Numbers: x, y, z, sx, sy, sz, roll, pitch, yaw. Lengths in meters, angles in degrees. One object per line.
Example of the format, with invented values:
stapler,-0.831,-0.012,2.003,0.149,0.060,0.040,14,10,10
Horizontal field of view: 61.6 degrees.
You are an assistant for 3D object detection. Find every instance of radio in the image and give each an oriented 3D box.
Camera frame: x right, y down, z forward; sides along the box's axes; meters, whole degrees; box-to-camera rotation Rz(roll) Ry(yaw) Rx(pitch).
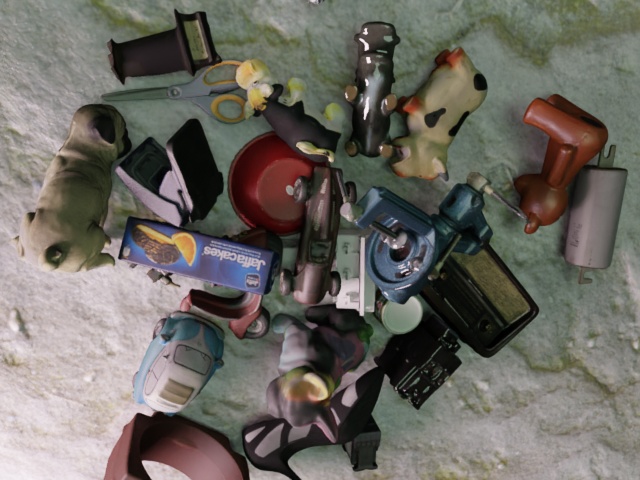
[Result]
radio,0.245,0.079,0.890,0.131,0.073,0.229,-44,109,-2

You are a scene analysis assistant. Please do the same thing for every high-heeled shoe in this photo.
high-heeled shoe,-0.014,0.273,0.861,0.249,0.145,0.086,-50,144,-8

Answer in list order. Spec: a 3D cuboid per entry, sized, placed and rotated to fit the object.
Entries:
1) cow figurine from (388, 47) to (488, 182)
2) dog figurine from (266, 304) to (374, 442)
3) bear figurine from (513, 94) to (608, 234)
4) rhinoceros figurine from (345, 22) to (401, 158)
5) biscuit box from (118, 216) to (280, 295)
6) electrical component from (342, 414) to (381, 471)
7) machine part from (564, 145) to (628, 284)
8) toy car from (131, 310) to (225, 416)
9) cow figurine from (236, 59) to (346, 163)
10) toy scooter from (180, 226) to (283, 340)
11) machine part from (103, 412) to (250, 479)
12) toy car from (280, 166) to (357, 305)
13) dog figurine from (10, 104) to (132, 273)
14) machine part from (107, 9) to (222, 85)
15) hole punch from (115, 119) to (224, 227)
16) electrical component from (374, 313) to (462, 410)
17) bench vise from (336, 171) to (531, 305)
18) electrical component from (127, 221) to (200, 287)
cow figurine,0.174,-0.174,0.805,0.127,0.085,0.195,40,91,-14
dog figurine,0.010,0.188,0.781,0.192,0.219,0.108,-10,110,-11
bear figurine,0.364,-0.117,0.866,0.120,0.132,0.195,-24,147,-43
rhinoceros figurine,0.078,-0.205,0.758,0.073,0.112,0.190,7,118,12
biscuit box,-0.158,0.021,0.714,0.203,0.059,0.062,13,88,4
electrical component,0.069,0.317,0.907,0.048,0.075,0.119,0,101,-14
machine part,0.469,-0.040,0.918,0.079,0.079,0.243,0,105,-15
toy car,-0.211,0.192,0.785,0.109,0.103,0.161,32,93,-19
cow figurine,-0.045,-0.169,0.728,0.167,0.098,0.068,29,135,-22
toy scooter,-0.131,0.063,0.787,0.135,0.075,0.183,6,110,-15
machine part,-0.204,0.352,0.774,0.201,0.202,0.087,32,97,-20
toy car,-0.002,-0.002,0.760,0.089,0.053,0.202,7,105,-16
dog figurine,-0.299,-0.069,0.662,0.121,0.172,0.190,10,109,-28
machine part,-0.206,-0.248,0.702,0.139,0.039,0.084,-19,101,-8
hole punch,-0.193,-0.084,0.708,0.092,0.142,0.115,-13,118,12
electrical component,0.163,0.187,0.876,0.058,0.115,0.134,40,91,-25
bench vise,0.128,-0.017,0.723,0.240,0.129,0.223,25,119,-40
electrical component,-0.215,0.020,0.772,0.078,0.045,0.102,40,89,8
